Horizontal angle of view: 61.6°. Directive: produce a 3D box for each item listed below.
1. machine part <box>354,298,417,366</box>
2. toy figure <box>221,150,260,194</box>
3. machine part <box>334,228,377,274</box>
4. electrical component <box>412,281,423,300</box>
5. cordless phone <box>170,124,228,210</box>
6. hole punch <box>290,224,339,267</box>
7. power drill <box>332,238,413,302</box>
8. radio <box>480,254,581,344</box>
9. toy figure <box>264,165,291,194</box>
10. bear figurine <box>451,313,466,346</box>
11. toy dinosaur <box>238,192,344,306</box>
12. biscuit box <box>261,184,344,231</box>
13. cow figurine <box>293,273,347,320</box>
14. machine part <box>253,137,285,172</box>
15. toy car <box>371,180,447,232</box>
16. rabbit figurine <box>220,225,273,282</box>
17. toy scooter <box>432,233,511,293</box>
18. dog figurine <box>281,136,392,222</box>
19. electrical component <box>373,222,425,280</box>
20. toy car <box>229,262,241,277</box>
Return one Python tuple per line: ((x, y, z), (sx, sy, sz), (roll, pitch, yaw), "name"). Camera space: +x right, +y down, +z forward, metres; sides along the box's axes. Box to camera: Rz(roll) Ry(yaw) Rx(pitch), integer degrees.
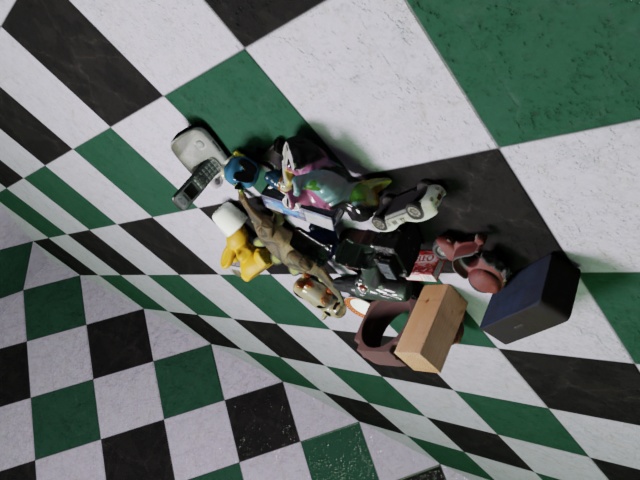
((0.206, 0.243, 1.488), (0.087, 0.201, 0.201), (40, 152, -23), "machine part")
((-0.186, -0.156, 1.272), (0.089, 0.082, 0.180), (50, 171, -20), "toy figure")
((0.123, 0.042, 1.386), (0.179, 0.056, 0.179), (23, 153, 12), "machine part")
((0.208, 0.118, 1.439), (0.119, 0.048, 0.074), (6, 144, 40), "electrical component")
((-0.321, -0.177, 1.311), (0.089, 0.184, 0.146), (11, 149, 41), "cordless phone")
((-0.003, -0.004, 1.377), (0.116, 0.092, 0.142), (37, 149, 5), "hole punch")
((0.104, 0.086, 1.330), (0.232, 0.086, 0.207), (9, 145, 29), "power drill")
((0.436, 0.126, 1.127), (0.073, 0.131, 0.229), (31, 153, -2), "radio")
((-0.049, -0.128, 1.214), (0.154, 0.064, 0.058), (8, 178, -12), "toy figure")
((0.335, 0.263, 1.494), (0.131, 0.120, 0.196), (41, 147, -28), "bear figurine")
((-0.071, 0.032, 1.521), (0.471, 0.105, 0.198), (46, 158, -11), "toy dinosaur")
((-0.044, -0.089, 1.317), (0.203, 0.063, 0.059), (20, 153, 20), "biscuit box")
((-0.001, 0.190, 1.738), (0.195, 0.085, 0.127), (33, 152, -4), "cow figurine")
((-0.108, -0.189, 1.237), (0.084, 0.039, 0.139), (43, 153, -13), "machine part")
((0.178, -0.066, 1.117), (0.056, 0.073, 0.202), (40, 152, -18), "toy car")
((-0.231, 0.031, 1.660), (0.162, 0.122, 0.173), (-33, 91, 29), "rabbit figurine")
((0.338, 0.040, 1.146), (0.184, 0.075, 0.135), (37, 152, -3), "toy scooter")
((0.035, -0.129, 1.136), (0.219, 0.191, 0.108), (0, 155, -16), "dog figurine")
((0.175, 0.019, 1.204), (0.058, 0.134, 0.114), (8, 148, 39), "electrical component")
((-0.249, 0.073, 1.767), (0.162, 0.103, 0.109), (15, 151, 31), "toy car")
